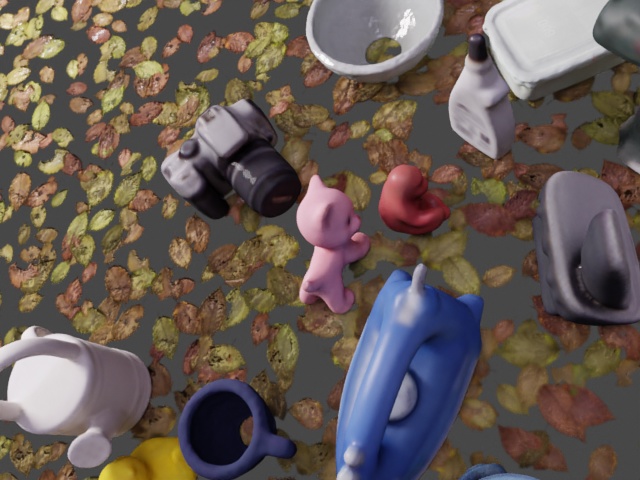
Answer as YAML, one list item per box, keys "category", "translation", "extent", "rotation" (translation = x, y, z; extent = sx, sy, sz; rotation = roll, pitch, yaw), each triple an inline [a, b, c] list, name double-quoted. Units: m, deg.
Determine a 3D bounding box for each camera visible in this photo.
- category: "camera"
  translation: [-0.099, -0.083, 0.679]
  extent: [0.143, 0.101, 0.136]
  rotation: [-42, 64, -2]

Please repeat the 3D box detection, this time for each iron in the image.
- category: "iron"
  translation: [0.062, 0.146, 0.521]
  extent: [0.118, 0.142, 0.258]
  rotation: [17, 76, 22]

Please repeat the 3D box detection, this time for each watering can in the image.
- category: "watering can"
  translation: [-0.262, 0.152, 0.588]
  extent: [0.172, 0.194, 0.101]
  rotation: [20, 77, 23]

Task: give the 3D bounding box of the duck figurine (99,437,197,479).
- category: "duck figurine"
  translation: [-0.185, 0.244, 0.590]
  extent: [0.104, 0.086, 0.077]
  rotation: [-29, 64, 5]

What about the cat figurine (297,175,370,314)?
- category: "cat figurine"
  translation: [0.006, 0.002, 0.606]
  extent: [0.067, 0.118, 0.128]
  rotation: [9, 73, 20]

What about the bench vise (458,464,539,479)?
- category: "bench vise"
  translation: [0.167, 0.258, 0.403]
  extent: [0.121, 0.220, 0.207]
  rotation: [-45, 64, -3]

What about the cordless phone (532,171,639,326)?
- category: "cordless phone"
  translation: [0.241, -0.008, 0.500]
  extent: [0.094, 0.185, 0.147]
  rotation: [-10, 67, 14]

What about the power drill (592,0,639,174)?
- category: "power drill"
  translation: [0.340, -0.118, 0.498]
  extent: [0.075, 0.209, 0.229]
  rotation: [-44, 64, -2]

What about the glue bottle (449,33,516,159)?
- category: "glue bottle"
  translation: [0.164, -0.150, 0.584]
  extent: [0.037, 0.173, 0.078]
  rotation: [-44, 64, -2]

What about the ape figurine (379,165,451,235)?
- category: "ape figurine"
  translation: [0.096, -0.049, 0.612]
  extent: [0.076, 0.092, 0.078]
  rotation: [-15, 66, 12]

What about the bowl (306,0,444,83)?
- category: "bowl"
  translation: [0.071, -0.256, 0.707]
  extent: [0.167, 0.075, 0.167]
  rotation: [-6, 69, 15]

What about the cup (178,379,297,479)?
- category: "cup"
  translation: [-0.068, 0.193, 0.569]
  extent: [0.117, 0.095, 0.092]
  rotation: [9, 73, 20]
